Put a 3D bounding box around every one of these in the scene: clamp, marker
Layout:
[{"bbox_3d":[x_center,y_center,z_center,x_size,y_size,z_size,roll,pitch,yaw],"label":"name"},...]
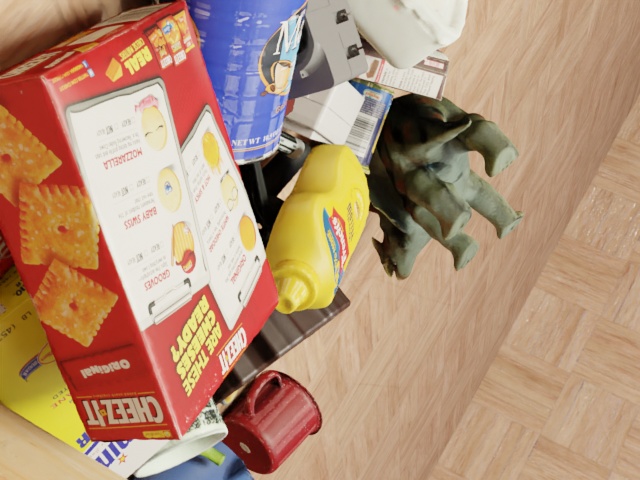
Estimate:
[{"bbox_3d":[-0.072,-0.018,0.940,0.209,0.036,0.164,2,109,-69],"label":"clamp"},{"bbox_3d":[-0.049,-0.091,0.910,0.121,0.020,0.020,18,97,-62],"label":"marker"},{"bbox_3d":[-0.059,0.004,0.884,0.120,0.039,0.171,-65,156,-13],"label":"clamp"}]

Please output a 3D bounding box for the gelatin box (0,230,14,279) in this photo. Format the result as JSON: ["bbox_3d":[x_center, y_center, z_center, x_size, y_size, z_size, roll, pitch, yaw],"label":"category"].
[{"bbox_3d":[-0.206,0.002,0.612,0.089,0.030,0.073,-53,159,-30],"label":"gelatin box"}]

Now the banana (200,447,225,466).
[{"bbox_3d":[-0.152,0.165,0.908,0.197,0.070,0.037,16,102,-61],"label":"banana"}]

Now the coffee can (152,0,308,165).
[{"bbox_3d":[-0.064,-0.135,0.709,0.102,0.103,0.140,-39,149,-53],"label":"coffee can"}]

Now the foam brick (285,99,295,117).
[{"bbox_3d":[-0.049,-0.133,0.832,0.051,0.053,0.078,-42,151,-48],"label":"foam brick"}]

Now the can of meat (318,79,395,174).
[{"bbox_3d":[0.033,-0.114,1.041,0.102,0.057,0.084,-97,-152,-84],"label":"can of meat"}]

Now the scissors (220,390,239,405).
[{"bbox_3d":[-0.062,0.080,1.127,0.202,0.016,0.096,-67,163,9],"label":"scissors"}]

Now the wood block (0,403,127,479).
[{"bbox_3d":[-0.184,0.155,0.589,0.091,0.206,0.090,-68,161,10],"label":"wood block"}]

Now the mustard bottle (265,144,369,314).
[{"bbox_3d":[-0.005,0.001,0.881,0.191,0.058,0.096,-64,152,-57],"label":"mustard bottle"}]

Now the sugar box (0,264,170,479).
[{"bbox_3d":[-0.159,0.089,0.694,0.093,0.048,0.176,-41,133,-16],"label":"sugar box"}]

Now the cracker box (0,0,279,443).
[{"bbox_3d":[-0.109,-0.015,0.628,0.164,0.072,0.213,-53,132,-58],"label":"cracker box"}]

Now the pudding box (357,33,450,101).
[{"bbox_3d":[0.063,-0.167,0.968,0.113,0.090,0.039,-104,-152,-69],"label":"pudding box"}]

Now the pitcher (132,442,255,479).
[{"bbox_3d":[-0.168,0.296,0.966,0.242,0.145,0.149,-35,134,-49],"label":"pitcher"}]

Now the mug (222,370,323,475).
[{"bbox_3d":[-0.058,0.196,1.178,0.081,0.093,0.117,-42,142,-38],"label":"mug"}]
